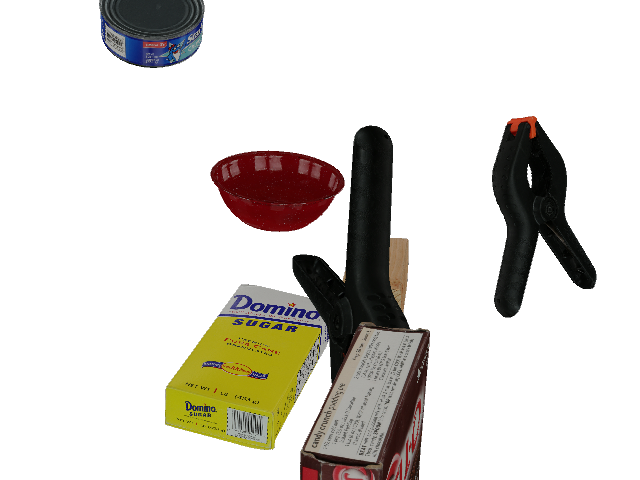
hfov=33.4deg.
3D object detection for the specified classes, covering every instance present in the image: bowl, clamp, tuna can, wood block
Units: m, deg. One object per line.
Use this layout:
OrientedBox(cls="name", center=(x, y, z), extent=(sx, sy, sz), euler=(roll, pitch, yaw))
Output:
OrientedBox(cls="bowl", center=(-0.054, -0.054, 1.288), extent=(0.162, 0.055, 0.162), euler=(4, 26, -2))
OrientedBox(cls="clamp", center=(0.181, -0.018, 0.928), extent=(0.120, 0.171, 0.039), euler=(-26, 12, -40))
OrientedBox(cls="tuna can", center=(-0.140, -0.182, 0.887), extent=(0.086, 0.086, 0.034), euler=(0, -41, -9))
OrientedBox(cls="wood block", center=(0.085, 0.073, 1.645), extent=(0.091, 0.090, 0.206), euler=(3, 22, 7))
OrientedBox(cls="clamp", center=(0.028, 0.043, 0.685), extent=(0.036, 0.210, 0.165), euler=(1, -41, -19))

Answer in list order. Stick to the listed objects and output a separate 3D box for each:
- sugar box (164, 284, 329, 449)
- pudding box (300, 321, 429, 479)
OrientedBox(cls="sugar box", center=(-0.056, 0.102, 0.911), extent=(0.093, 0.048, 0.176), euler=(12, 32, 11))
OrientedBox(cls="pudding box", center=(0.021, 0.102, 0.479), extent=(0.039, 0.090, 0.113), euler=(8, 27, 11))
